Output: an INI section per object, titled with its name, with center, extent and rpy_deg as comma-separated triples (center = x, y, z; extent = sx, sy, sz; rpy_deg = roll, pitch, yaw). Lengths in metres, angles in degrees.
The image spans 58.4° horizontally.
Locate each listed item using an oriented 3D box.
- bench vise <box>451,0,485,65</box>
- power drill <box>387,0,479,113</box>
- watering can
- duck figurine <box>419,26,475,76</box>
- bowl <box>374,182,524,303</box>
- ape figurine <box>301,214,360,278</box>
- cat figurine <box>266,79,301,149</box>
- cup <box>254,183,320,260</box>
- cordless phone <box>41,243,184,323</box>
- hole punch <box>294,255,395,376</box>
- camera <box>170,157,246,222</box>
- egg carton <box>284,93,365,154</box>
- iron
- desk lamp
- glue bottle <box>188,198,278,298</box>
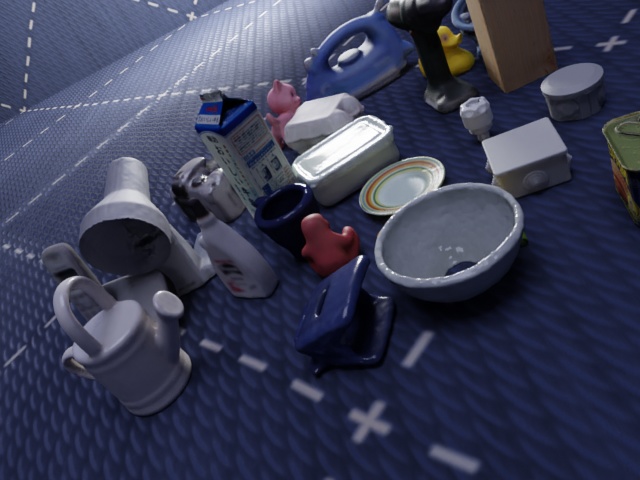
[bench vise]
center = 0.281, -0.443, 1.014
extent = 0.121, 0.220, 0.207
rpy_deg = -19, 35, 17
[power drill]
center = 0.185, -0.321, 0.937
extent = 0.075, 0.209, 0.229
rpy_deg = -30, 33, 1
[watering can]
center = -0.246, 0.117, 0.708
extent = 0.173, 0.194, 0.100
rpy_deg = -35, 33, -6
[duck figurine]
center = 0.225, -0.351, 1.058
extent = 0.104, 0.086, 0.078
rpy_deg = 3, 46, 40
[bowl]
center = 0.150, 0.014, 0.643
extent = 0.167, 0.075, 0.167
rpy_deg = -21, 34, 15
[ape figurine]
center = 0.007, 0.003, 0.755
extent = 0.077, 0.092, 0.076
rpy_deg = -15, 36, 23
[cat figurine]
center = -0.075, -0.259, 1.144
extent = 0.067, 0.118, 0.128
rpy_deg = -9, 39, 29
[cup]
center = -0.043, -0.021, 0.823
extent = 0.117, 0.095, 0.092
rpy_deg = 14, 54, 47
[cordless phone]
center = -0.297, 0.071, 0.818
extent = 0.147, 0.185, 0.094
rpy_deg = -20, 34, 15
[hole punch]
center = 0.019, 0.082, 0.641
extent = 0.100, 0.091, 0.109
rpy_deg = -11, 38, 28
[camera]
center = -0.194, -0.111, 1.056
extent = 0.142, 0.101, 0.137
rpy_deg = 4, 47, 42
[egg carton]
center = 0.008, -0.216, 1.065
extent = 0.149, 0.070, 0.107
rpy_deg = -4, 41, 34
[iron]
center = 0.054, -0.366, 1.163
extent = 0.258, 0.142, 0.118
rpy_deg = -33, 33, -3
[desk lamp]
center = -0.255, -0.010, 0.866
extent = 0.118, 0.214, 0.203
rpy_deg = -24, 34, 10
[glue bottle]
center = -0.128, 0.010, 0.776
extent = 0.078, 0.173, 0.037
rpy_deg = -6, 41, 33
